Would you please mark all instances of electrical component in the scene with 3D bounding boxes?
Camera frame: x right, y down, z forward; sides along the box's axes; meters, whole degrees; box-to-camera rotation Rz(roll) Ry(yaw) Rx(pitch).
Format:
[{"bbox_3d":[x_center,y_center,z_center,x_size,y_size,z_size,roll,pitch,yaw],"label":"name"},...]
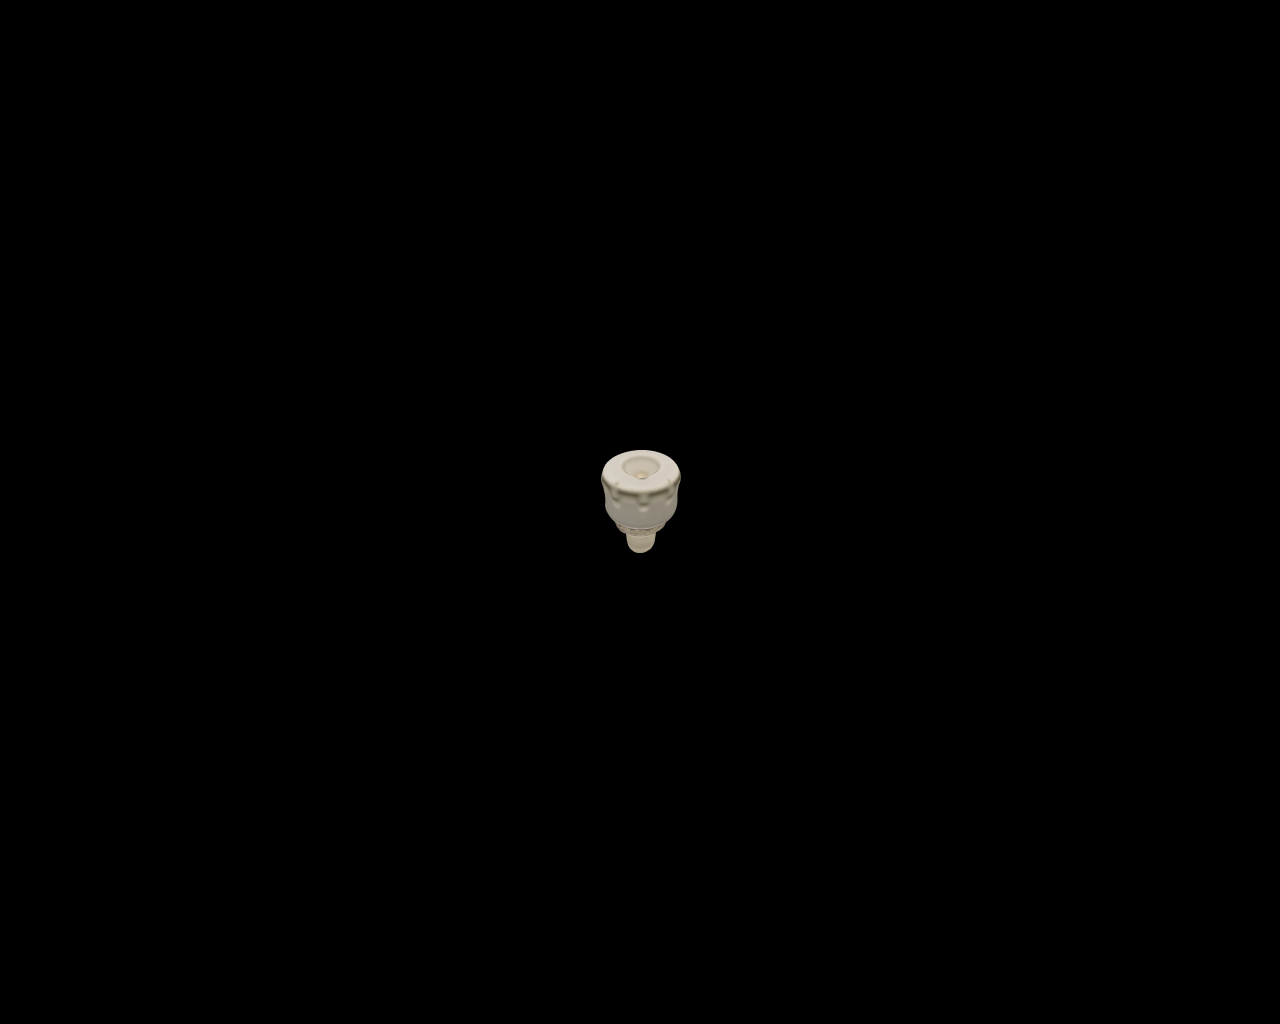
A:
[{"bbox_3d":[0.001,-0.003,0.650,0.048,0.062,0.048,0,34,0],"label":"electrical component"}]
